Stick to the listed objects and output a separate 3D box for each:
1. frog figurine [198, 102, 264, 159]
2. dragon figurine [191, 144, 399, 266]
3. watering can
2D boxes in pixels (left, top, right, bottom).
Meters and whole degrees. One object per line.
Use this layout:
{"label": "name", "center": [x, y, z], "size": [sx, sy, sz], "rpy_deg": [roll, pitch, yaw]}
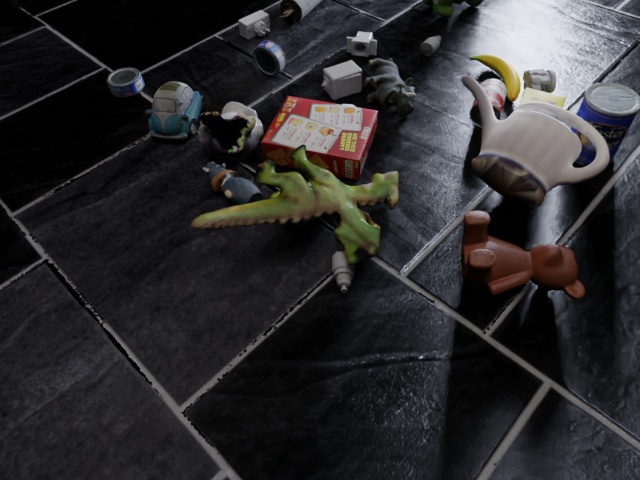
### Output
{"label": "frog figurine", "center": [-0.195, -0.243, 1.143], "size": [0.137, 0.121, 0.161], "rpy_deg": [-15, 15, 1]}
{"label": "dragon figurine", "center": [0.003, -0.046, 0.918], "size": [0.245, 0.119, 0.417], "rpy_deg": [35, 46, 22]}
{"label": "watering can", "center": [0.384, -0.201, 1.032], "size": [0.351, 0.102, 0.226], "rpy_deg": [35, 74, 28]}
